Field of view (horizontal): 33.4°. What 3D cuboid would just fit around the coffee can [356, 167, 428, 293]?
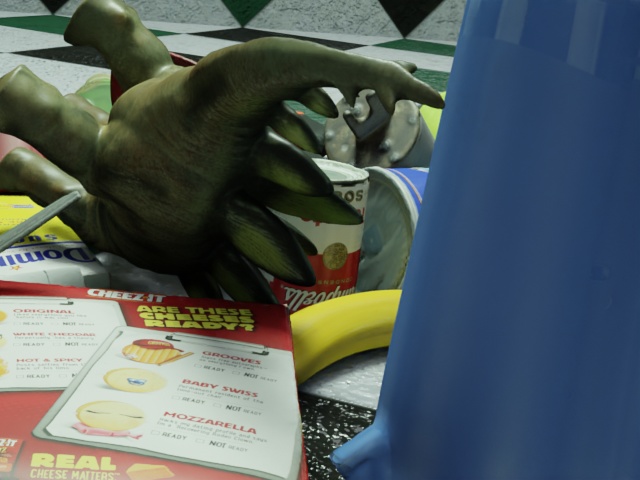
[{"bbox_3d":[0.093,-0.003,0.774,0.140,0.103,0.103,-3,18,-32],"label":"coffee can"}]

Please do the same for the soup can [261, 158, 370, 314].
[{"bbox_3d":[-0.005,0.001,0.723,0.068,0.102,0.068,6,16,-2],"label":"soup can"}]

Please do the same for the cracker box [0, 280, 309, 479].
[{"bbox_3d":[-0.092,0.085,0.452,0.164,0.072,0.214,6,15,-6],"label":"cracker box"}]

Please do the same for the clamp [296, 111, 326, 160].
[{"bbox_3d":[-0.046,-0.074,0.884,0.120,0.039,0.171,7,18,0],"label":"clamp"}]

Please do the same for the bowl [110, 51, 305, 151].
[{"bbox_3d":[-0.086,-0.078,0.752,0.162,0.055,0.162,24,-7,3],"label":"bowl"}]

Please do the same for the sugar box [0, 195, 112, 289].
[{"bbox_3d":[-0.208,0.012,0.709,0.093,0.048,0.176,-2,17,-29],"label":"sugar box"}]

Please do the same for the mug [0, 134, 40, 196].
[{"bbox_3d":[-0.253,-0.057,0.822,0.117,0.093,0.081,-6,63,-20],"label":"mug"}]

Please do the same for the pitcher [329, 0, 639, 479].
[{"bbox_3d":[0.109,0.013,0.468,0.145,0.243,0.149,15,11,32],"label":"pitcher"}]

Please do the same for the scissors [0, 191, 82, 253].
[{"bbox_3d":[-0.212,0.034,0.516,0.201,0.016,0.096,-41,24,-28],"label":"scissors"}]

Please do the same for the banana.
[{"bbox_3d":[0.028,0.058,0.656,0.197,0.037,0.070,-5,19,-36],"label":"banana"}]
